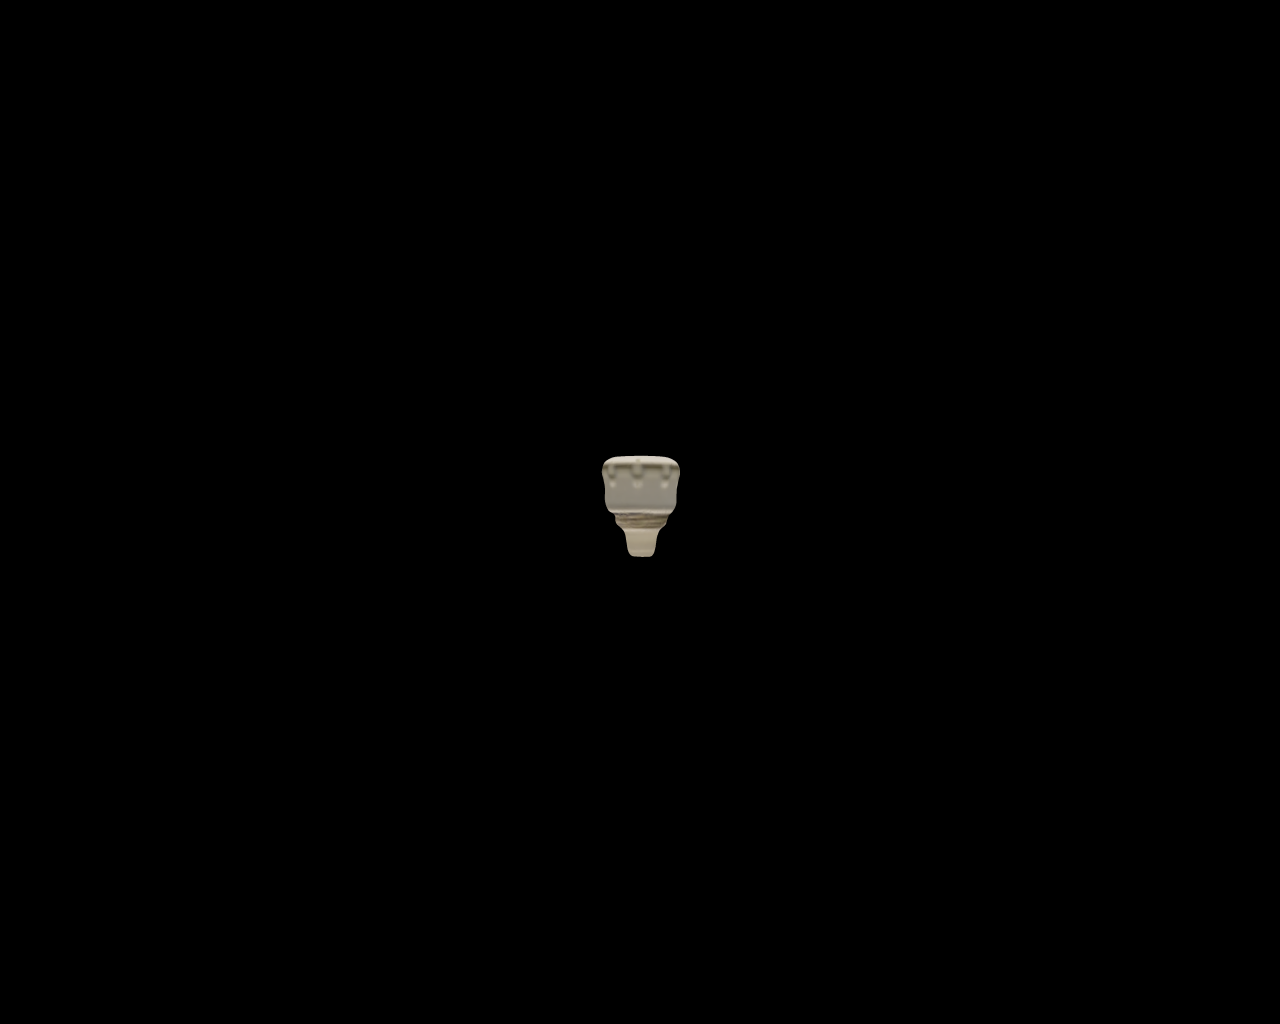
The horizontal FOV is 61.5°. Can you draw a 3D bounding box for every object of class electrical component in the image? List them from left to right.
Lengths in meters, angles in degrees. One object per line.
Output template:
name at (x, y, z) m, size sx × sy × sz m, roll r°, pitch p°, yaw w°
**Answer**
electrical component at (0.001, -0.003, 0.650) m, size 0.048 × 0.062 × 0.048 m, roll 0°, pitch 0°, yaw 0°
